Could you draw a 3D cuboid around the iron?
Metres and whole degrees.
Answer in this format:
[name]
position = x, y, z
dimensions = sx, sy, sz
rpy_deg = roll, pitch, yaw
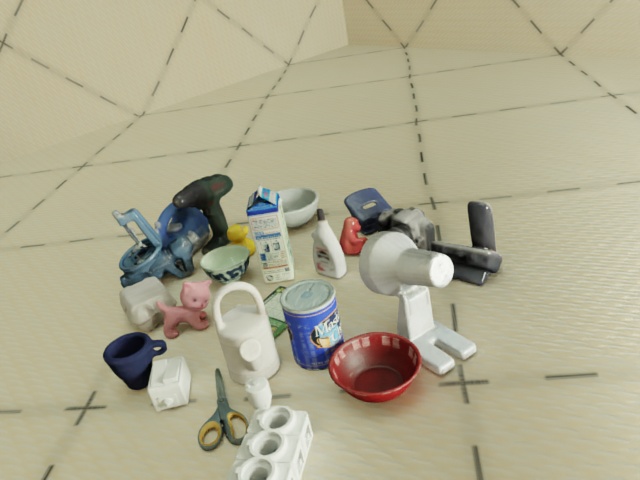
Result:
[iron]
position = -0.397, -0.026, 1.543
dimensions = 0.118, 0.142, 0.258
rpy_deg = -1, 30, 18

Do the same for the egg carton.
[egg carton]
position = -0.394, 0.144, 1.310
dimensions = 0.107, 0.069, 0.149
rpy_deg = -26, 32, -25

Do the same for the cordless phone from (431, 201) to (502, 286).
[cordless phone]
position = 0.309, -0.008, 1.223
dimensions = 0.147, 0.185, 0.094
rpy_deg = 9, 34, 32

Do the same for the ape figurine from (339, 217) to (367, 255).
[ape figurine]
position = 0.081, -0.014, 1.410
dimensions = 0.076, 0.092, 0.077
rpy_deg = -13, 29, -4

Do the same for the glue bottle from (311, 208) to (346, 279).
[glue bottle]
position = 0.012, 0.005, 1.314
dimensions = 0.077, 0.173, 0.037
rpy_deg = 11, 35, 34

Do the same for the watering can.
[watering can]
position = -0.136, 0.165, 1.052
dimensions = 0.101, 0.194, 0.172
rpy_deg = -28, 33, -29

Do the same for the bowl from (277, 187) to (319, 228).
[bowl]
position = -0.079, -0.081, 1.603
dimensions = 0.167, 0.075, 0.167
rpy_deg = -8, 29, 5

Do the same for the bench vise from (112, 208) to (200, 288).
[bench vise]
position = -0.415, 0.003, 1.415
dimensions = 0.208, 0.220, 0.121
rpy_deg = -31, 35, -32

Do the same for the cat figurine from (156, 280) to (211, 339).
[cat figurine]
position = -0.288, 0.137, 1.236
dimensions = 0.128, 0.118, 0.067
rpy_deg = -16, 29, -10

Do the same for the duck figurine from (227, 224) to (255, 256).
[duck figurine]
position = -0.219, 0.003, 1.487
dimensions = 0.077, 0.086, 0.105
rpy_deg = 14, 37, 38

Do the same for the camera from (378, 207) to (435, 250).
[camera]
position = 0.183, -0.018, 1.372
dimensions = 0.137, 0.101, 0.142
rpy_deg = -31, 34, -32

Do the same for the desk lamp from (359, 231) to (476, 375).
[desk lamp]
position = 0.176, 0.099, 1.044
dimensions = 0.118, 0.214, 0.202
rpy_deg = -27, 33, -28

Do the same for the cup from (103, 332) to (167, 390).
[cup]
position = -0.343, 0.236, 1.099
dimensions = 0.117, 0.095, 0.091
rpy_deg = -12, 29, -2

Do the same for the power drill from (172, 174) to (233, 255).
[power drill]
position = -0.293, -0.070, 1.516
dimensions = 0.075, 0.209, 0.230
rpy_deg = 2, 31, 22

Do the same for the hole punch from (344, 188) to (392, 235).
[hole punch]
position = 0.131, -0.079, 1.511
dimensions = 0.109, 0.091, 0.100
rpy_deg = -24, 31, -22
